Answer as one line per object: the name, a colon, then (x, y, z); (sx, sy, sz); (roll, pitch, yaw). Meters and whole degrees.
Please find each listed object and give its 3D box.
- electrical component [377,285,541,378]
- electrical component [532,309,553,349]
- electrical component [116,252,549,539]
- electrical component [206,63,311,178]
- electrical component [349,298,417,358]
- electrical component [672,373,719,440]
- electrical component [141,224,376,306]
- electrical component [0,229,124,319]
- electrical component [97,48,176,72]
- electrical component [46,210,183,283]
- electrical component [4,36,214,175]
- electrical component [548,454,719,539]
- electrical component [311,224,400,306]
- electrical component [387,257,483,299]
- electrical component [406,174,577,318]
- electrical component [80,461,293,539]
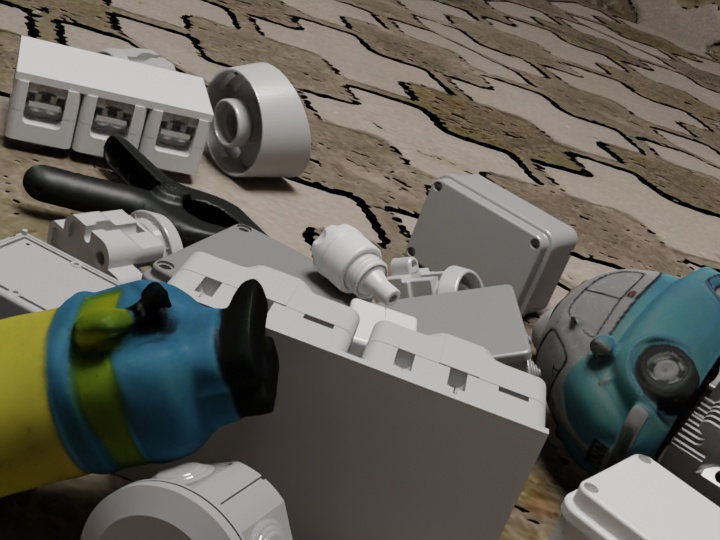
electrical component: (0.057, 0.054, 0.654); (0.100, 0.048, 0.099); (-8, 25, 4)
electrical component: (0.169, 0.066, 0.754); (0.079, 0.044, 0.077); (12, 25, -17)
electrical component: (-0.015, 0.074, 0.526); (0.186, 0.105, 0.060); (21, 24, 2)
electrical component: (-0.087, -0.124, 0.903); (0.064, 0.099, 0.099); (-11, 38, -39)
electrical component: (0.017, 0.071, 0.584); (0.076, 0.083, 0.047); (18, 24, -3)
electrical component: (0.261, 0.106, 0.727); (0.095, 0.053, 0.059); (32, 27, 25)
electrical component: (-0.062, 0.029, 0.645); (0.109, 0.056, 0.109); (27, 25, 15)
electrical component: (-0.174, 0.026, 0.562); (0.096, 0.061, 0.062); (26, 25, 14)
electrical component: (-0.203, -0.164, 0.944); (0.078, 0.058, 0.057); (35, 26, 31)
electrical component: (-0.145, -0.006, 0.656); (0.057, 0.058, 0.078); (-13, 39, -45)
electrical component: (-0.202, -0.128, 0.862); (0.150, 0.061, 0.089); (10, 26, -20)
electrical component: (0.159, 0.153, 0.548); (0.113, 0.057, 0.078); (36, 29, 32)
electrical component: (0.000, 0.000, 0.639); (0.035, 0.035, 0.061); (-7, 38, -45)
electrical component: (0.052, 0.022, 0.730); (0.055, 0.066, 0.048); (-5, 8, 35)
electrical component: (0.101, -0.020, 0.844); (0.113, 0.078, 0.057); (34, 25, 28)
electrical component: (-0.067, 0.117, 0.430); (0.080, 0.080, 0.051); (28, 20, 18)
